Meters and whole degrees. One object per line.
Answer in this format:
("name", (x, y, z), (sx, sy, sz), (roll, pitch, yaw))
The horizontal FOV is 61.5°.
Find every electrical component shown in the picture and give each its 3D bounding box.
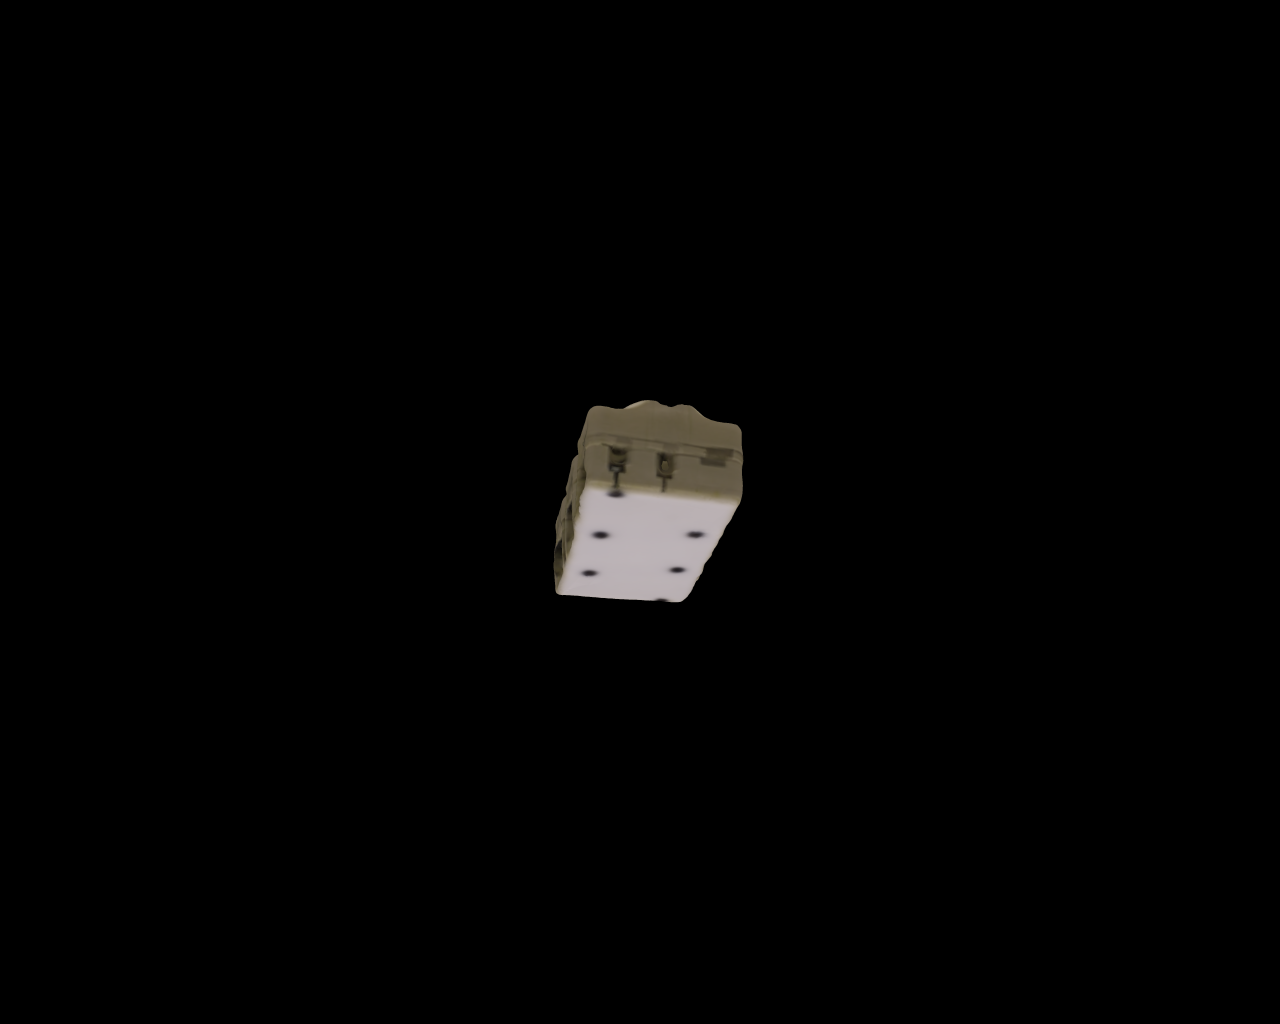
("electrical component", (0.001, -0.003, 0.650), (0.089, 0.062, 0.150), (5, -28, -10))
